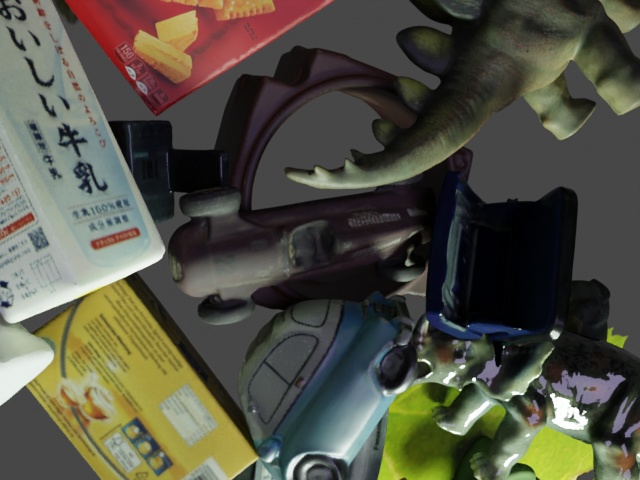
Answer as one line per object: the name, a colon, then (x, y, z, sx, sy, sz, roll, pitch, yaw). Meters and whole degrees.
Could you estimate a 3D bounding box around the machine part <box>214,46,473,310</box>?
machine part: (0.014, -0.040, 0.443, 0.201, 0.087, 0.201, 13, 100, -26)

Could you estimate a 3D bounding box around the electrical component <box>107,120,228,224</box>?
electrical component: (-0.126, -0.045, 0.370, 0.119, 0.048, 0.074, 10, 106, 19)

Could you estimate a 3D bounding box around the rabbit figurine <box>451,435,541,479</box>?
rabbit figurine: (0.184, 0.309, 0.588, 0.170, 0.121, 0.159, 22, 89, -29)

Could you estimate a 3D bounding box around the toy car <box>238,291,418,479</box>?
toy car: (-0.005, 0.099, 0.386, 0.103, 0.109, 0.161, 30, 104, -4)

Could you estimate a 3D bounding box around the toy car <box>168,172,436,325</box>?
toy car: (-0.001, -0.001, 0.372, 0.202, 0.053, 0.089, -9, 105, -19)

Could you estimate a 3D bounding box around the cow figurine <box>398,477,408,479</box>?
cow figurine: (0.043, 0.308, 0.518, 0.127, 0.086, 0.194, -20, 145, -11)

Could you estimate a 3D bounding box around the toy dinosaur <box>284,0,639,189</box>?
toy dinosaur: (0.157, -0.171, 0.417, 0.198, 0.105, 0.471, 38, 63, -4)

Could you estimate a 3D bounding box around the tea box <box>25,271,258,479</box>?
tea box: (-0.134, 0.117, 0.403, 0.098, 0.068, 0.169, -35, 94, -9)

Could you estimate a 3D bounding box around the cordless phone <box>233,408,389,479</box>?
cordless phone: (-0.034, 0.157, 0.480, 0.184, 0.089, 0.146, 1, 104, -19)

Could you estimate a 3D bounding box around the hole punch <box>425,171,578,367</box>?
hole punch: (0.120, 0.018, 0.400, 0.092, 0.115, 0.142, 8, 75, 1)

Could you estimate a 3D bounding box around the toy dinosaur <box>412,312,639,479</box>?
toy dinosaur: (0.252, 0.157, 0.519, 0.405, 0.131, 0.192, 20, 106, -2)

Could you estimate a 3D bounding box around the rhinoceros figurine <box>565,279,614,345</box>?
rhinoceros figurine: (0.300, 0.136, 0.624, 0.112, 0.073, 0.190, -23, 110, -27)
